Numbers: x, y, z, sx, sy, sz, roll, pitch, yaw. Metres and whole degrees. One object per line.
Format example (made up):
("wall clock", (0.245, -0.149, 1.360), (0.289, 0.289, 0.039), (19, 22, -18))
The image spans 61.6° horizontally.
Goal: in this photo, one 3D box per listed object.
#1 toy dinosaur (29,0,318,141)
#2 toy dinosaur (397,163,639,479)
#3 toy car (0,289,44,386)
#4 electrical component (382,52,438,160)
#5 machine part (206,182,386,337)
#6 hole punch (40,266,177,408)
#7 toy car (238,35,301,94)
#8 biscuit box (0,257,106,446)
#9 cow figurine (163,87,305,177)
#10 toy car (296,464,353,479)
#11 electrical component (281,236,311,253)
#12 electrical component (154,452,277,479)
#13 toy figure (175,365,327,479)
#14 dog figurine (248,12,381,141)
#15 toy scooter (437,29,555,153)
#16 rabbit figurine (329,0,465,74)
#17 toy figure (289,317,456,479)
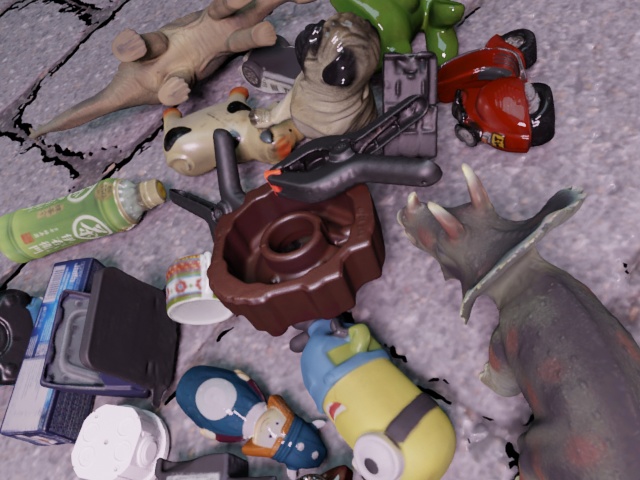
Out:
("toy dinosaur", (-0.215, -0.246, 0.757), (0.471, 0.105, 0.199), (-26, 20, -3))
("toy dinosaur", (0.175, 0.114, 0.364), (0.131, 0.192, 0.405), (-21, 53, 8))
("toy car", (-0.395, 0.120, 0.611), (0.161, 0.103, 0.109), (0, 70, -32))
("electrical component", (0.095, -0.134, 0.586), (0.058, 0.134, 0.115), (0, 17, 9))
("machine part", (-0.022, 0.005, 0.515), (0.179, 0.056, 0.179), (-15, 43, 14))
("hole punch", (-0.215, 0.103, 0.559), (0.092, 0.115, 0.142), (-24, 52, 25))
("toy car", (-0.031, -0.230, 0.744), (0.202, 0.056, 0.073), (27, 69, 34))
("biscuit box", (-0.282, 0.119, 0.601), (0.059, 0.062, 0.203), (-9, 56, 15))
("cow figurine", (-0.108, -0.132, 0.690), (0.195, 0.085, 0.127), (-13, 49, 8))
("toy car", (-0.039, 0.259, 0.407), (0.053, 0.089, 0.202), (25, 70, 26))
("electrical component", (-0.001, -0.003, 0.595), (0.078, 0.045, 0.102), (6, 57, 46))
("electrical component", (-0.088, 0.226, 0.471), (0.119, 0.047, 0.075), (-12, 56, 12))
("toy figure", (-0.065, 0.166, 0.499), (0.155, 0.057, 0.064), (18, 95, 27))
("dog figurine", (0.032, -0.163, 0.575), (0.121, 0.190, 0.172), (50, 52, 0))
("toy scooter", (0.186, -0.167, 0.615), (0.135, 0.075, 0.184), (-7, 53, 14))
("rabbit figurine", (0.116, -0.298, 0.703), (0.170, 0.121, 0.159), (-38, 56, -25))
("toy figure", (0.040, 0.132, 0.469), (0.089, 0.082, 0.180), (-32, 50, -6))
